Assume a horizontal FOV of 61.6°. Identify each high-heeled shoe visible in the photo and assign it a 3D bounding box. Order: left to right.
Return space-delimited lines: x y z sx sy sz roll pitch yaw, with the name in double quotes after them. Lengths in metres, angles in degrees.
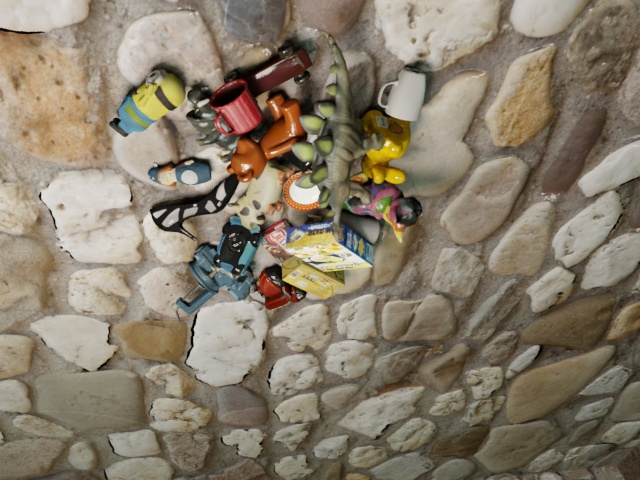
-0.319 -0.110 1.370 0.145 0.086 0.248 39 101 -3 "high-heeled shoe"

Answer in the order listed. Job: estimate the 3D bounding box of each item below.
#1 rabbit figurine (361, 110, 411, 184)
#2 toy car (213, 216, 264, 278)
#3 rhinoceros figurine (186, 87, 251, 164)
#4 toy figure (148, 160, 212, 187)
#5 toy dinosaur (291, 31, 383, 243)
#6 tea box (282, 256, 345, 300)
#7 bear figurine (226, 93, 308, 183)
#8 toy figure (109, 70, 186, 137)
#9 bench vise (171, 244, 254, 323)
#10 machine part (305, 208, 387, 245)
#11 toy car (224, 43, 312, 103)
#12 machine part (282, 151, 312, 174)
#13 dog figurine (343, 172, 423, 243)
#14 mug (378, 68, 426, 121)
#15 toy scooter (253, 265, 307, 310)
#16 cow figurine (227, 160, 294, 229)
0.157 -0.208 1.313 0.122 0.162 0.173 -4 152 -24 "rabbit figurine"
-0.214 0.023 1.453 0.109 0.103 0.161 20 89 15 "toy car"
-0.235 -0.262 1.223 0.112 0.073 0.190 -31 131 18 "rhinoceros figurine"
-0.344 -0.161 1.309 0.155 0.058 0.064 -6 94 -3 "toy figure"
0.040 -0.210 1.192 0.198 0.105 0.470 -15 116 -38 "toy dinosaur"
-0.019 0.102 1.595 0.169 0.068 0.098 29 129 -33 "tea box"
-0.129 -0.224 1.200 0.196 0.120 0.131 -30 124 -12 "bear figurine"
-0.372 -0.293 1.166 0.180 0.082 0.089 -39 139 18 "toy figure"
-0.312 0.135 1.528 0.240 0.129 0.223 -40 121 2 "bench vise"
0.076 -0.038 1.485 0.243 0.079 0.079 11 129 -19 "machine part"
-0.114 -0.356 1.172 0.202 0.053 0.089 -24 125 17 "toy car"
-0.064 -0.221 1.318 0.084 0.039 0.138 -35 128 14 "machine part"
0.153 -0.081 1.364 0.192 0.219 0.108 -17 130 4 "dog figurine"
0.191 -0.340 1.235 0.109 0.081 0.107 9 118 -11 "mug"
-0.139 0.156 1.627 0.135 0.075 0.183 -32 134 19 "toy scooter"
-0.156 -0.114 1.356 0.127 0.085 0.194 29 116 16 "cow figurine"
